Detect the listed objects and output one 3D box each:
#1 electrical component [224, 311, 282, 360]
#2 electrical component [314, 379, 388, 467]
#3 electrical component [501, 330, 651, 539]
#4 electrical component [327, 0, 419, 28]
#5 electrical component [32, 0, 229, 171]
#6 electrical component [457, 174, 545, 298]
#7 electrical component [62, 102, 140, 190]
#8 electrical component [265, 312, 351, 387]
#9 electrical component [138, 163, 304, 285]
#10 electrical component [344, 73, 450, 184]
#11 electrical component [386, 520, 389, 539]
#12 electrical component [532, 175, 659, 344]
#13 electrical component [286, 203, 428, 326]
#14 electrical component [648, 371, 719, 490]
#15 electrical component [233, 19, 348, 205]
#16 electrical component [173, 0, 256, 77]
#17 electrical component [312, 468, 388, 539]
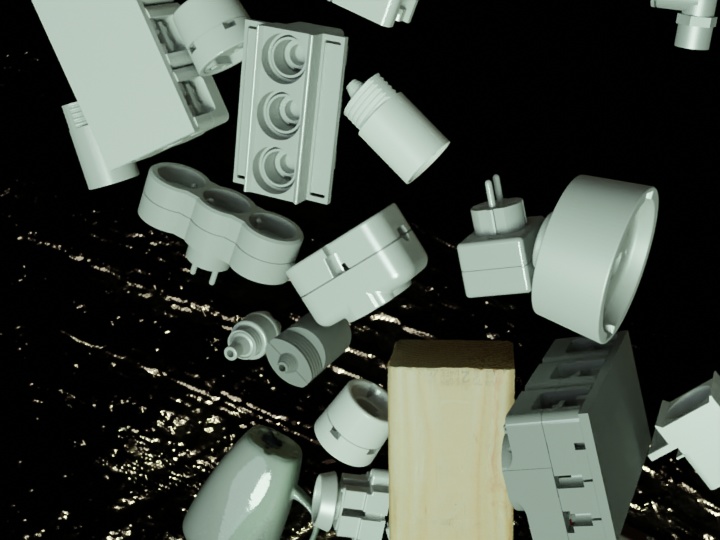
[{"bbox_3d":[-0.090,0.057,0.868,0.035,0.061,0.035,8,110,22],"label":"electrical component"},{"bbox_3d":[-0.001,0.120,0.854,0.055,0.055,0.047,38,114,8],"label":"electrical component"},{"bbox_3d":[0.147,0.110,0.728,0.062,0.150,0.089,-9,103,26],"label":"electrical component"},{"bbox_3d":[-0.001,-0.214,0.746,0.089,0.050,0.055,28,116,14],"label":"electrical component"},{"bbox_3d":[-0.176,-0.166,0.833,0.089,0.062,0.150,-19,98,28],"label":"electrical component"},{"bbox_3d":[0.099,-0.028,0.753,0.047,0.066,0.076,-6,104,26],"label":"electrical component"},{"bbox_3d":[-0.213,-0.111,0.879,0.043,0.043,0.081,-11,103,27],"label":"electrical component"},{"bbox_3d":[-0.042,0.062,0.837,0.043,0.081,0.043,7,110,22],"label":"electrical component"},{"bbox_3d":[-0.116,-0.023,0.859,0.138,0.052,0.073,28,116,14],"label":"electrical component"},{"bbox_3d":[0.021,-0.106,0.775,0.081,0.043,0.043,46,119,4],"label":"electrical component"},{"bbox_3d":[0.052,0.222,0.869,0.043,0.043,0.062,-30,94,29],"label":"electrical component"},{"bbox_3d":[0.150,-0.011,0.715,0.060,0.108,0.108,19,114,24],"label":"electrical component"},{"bbox_3d":[0.000,0.000,0.813,0.095,0.054,0.059,-31,92,29],"label":"electrical component"},{"bbox_3d":[0.245,0.114,0.748,0.081,0.042,0.063,-37,91,30],"label":"electrical component"},{"bbox_3d":[-0.047,-0.118,0.790,0.079,0.063,0.121,15,112,19],"label":"electrical component"},{"bbox_3d":[-0.107,-0.179,0.803,0.055,0.055,0.047,-29,90,29],"label":"electrical component"},{"bbox_3d":[-0.008,0.190,0.873,0.055,0.048,0.066,9,105,-10],"label":"electrical component"}]
